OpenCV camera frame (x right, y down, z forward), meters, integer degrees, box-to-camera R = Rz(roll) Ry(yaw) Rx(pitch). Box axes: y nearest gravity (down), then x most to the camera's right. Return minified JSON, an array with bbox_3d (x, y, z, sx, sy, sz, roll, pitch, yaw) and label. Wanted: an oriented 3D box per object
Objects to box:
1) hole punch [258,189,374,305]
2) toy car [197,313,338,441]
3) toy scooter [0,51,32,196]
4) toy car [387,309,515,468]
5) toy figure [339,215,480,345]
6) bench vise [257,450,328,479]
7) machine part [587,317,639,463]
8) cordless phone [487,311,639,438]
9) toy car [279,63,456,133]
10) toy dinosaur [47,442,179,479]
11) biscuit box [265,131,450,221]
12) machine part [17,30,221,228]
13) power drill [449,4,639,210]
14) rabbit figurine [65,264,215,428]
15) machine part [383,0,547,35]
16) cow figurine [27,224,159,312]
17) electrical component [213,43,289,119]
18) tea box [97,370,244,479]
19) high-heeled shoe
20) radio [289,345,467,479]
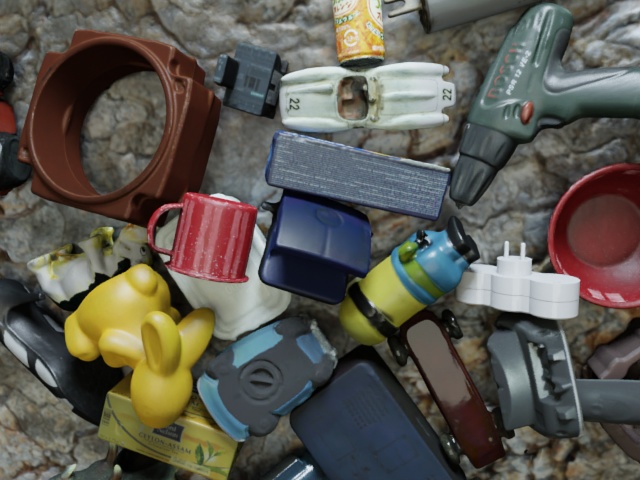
[{"bbox_3d":[-0.001,-0.002,0.603,0.142,0.092,0.116,16,63,-8],"label":"hole punch"},{"bbox_3d":[-0.063,0.154,0.654,0.162,0.103,0.109,-37,96,-6],"label":"toy car"},{"bbox_3d":[-0.441,-0.142,0.668,0.135,0.075,0.183,-6,95,7],"label":"toy scooter"},{"bbox_3d":[0.160,0.179,0.658,0.089,0.053,0.202,-29,91,1],"label":"toy car"},{"bbox_3d":[0.097,0.050,0.619,0.180,0.089,0.082,-38,88,23],"label":"toy figure"},{"bbox_3d":[-0.054,0.391,0.657,0.224,0.129,0.240,-34,95,-32],"label":"bench vise"},{"bbox_3d":[0.405,0.178,0.629,0.179,0.056,0.179,1,100,7],"label":"machine part"},{"bbox_3d":[0.290,0.144,0.587,0.184,0.089,0.146,-9,97,35],"label":"cordless phone"},{"bbox_3d":[0.053,-0.161,0.617,0.202,0.056,0.073,-1,99,7],"label":"toy car"},{"bbox_3d":[-0.182,0.411,0.707,0.405,0.131,0.192,41,101,-7],"label":"toy dinosaur"},{"bbox_3d":[0.040,-0.075,0.615,0.203,0.059,0.062,12,101,-5],"label":"biscuit box"},{"bbox_3d":[-0.229,-0.126,0.612,0.201,0.087,0.201,15,90,15],"label":"machine part"},{"bbox_3d":[0.261,-0.124,0.565,0.208,0.086,0.232,18,94,36],"label":"power drill"},{"bbox_3d":[-0.190,0.124,0.620,0.162,0.122,0.173,-35,68,29],"label":"rabbit figurine"},{"bbox_3d":[0.189,-0.280,0.573,0.243,0.079,0.079,-13,97,8],"label":"machine part"},{"bbox_3d":[-0.270,0.035,0.678,0.167,0.068,0.098,-19,102,12],"label":"cow figurine"},{"bbox_3d":[-0.076,-0.178,0.598,0.048,0.119,0.074,17,98,4],"label":"electrical component"},{"bbox_3d":[-0.177,0.227,0.682,0.170,0.098,0.068,17,101,2],"label":"tea box"},{"bbox_3d":[-0.363,0.159,0.713,0.145,0.086,0.248,-12,108,31],"label":"high-heeled shoe"},{"bbox_3d":[0.072,0.260,0.672,0.131,0.073,0.229,-35,92,11],"label":"radio"}]
